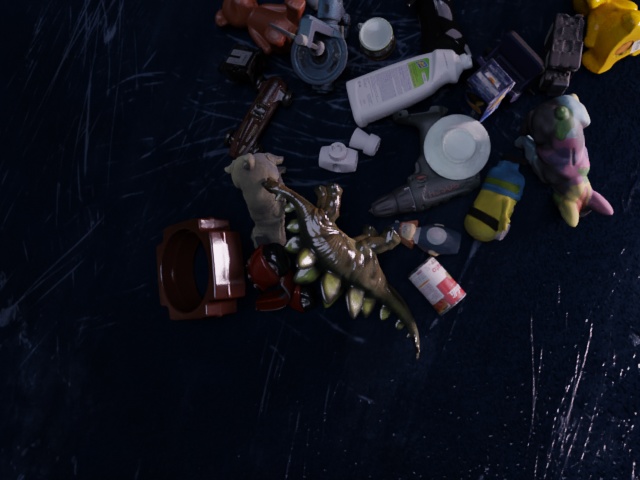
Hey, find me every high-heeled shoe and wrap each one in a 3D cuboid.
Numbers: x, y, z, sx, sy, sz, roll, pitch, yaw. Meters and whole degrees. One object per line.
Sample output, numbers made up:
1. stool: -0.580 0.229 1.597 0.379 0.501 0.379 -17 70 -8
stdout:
1. high-heeled shoe: 0.269 -0.448 1.131 0.248 0.086 0.145 48 55 -13

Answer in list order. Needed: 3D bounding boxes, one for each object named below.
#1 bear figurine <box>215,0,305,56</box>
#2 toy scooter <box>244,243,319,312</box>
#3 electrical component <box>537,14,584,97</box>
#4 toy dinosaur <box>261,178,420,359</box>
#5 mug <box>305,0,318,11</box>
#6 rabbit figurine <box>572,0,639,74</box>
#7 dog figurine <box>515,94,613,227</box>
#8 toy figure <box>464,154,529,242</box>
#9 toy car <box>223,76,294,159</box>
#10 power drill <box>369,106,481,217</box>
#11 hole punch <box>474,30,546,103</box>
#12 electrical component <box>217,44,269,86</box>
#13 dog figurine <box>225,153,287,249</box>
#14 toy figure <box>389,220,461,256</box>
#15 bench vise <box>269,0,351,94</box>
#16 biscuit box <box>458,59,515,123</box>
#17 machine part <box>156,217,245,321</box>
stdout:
1. bear figurine: -0.133 -0.484 1.149 0.196 0.132 0.120 34 88 3
2. toy scooter: -0.101 0.093 1.115 0.135 0.075 0.183 -23 119 24
3. electrical component: 0.471 -0.355 1.054 0.058 0.115 0.134 8 88 13
4. toy dinosaur: 0.060 0.046 1.071 0.471 0.105 0.198 39 77 -8
5. mug: -0.015 -0.556 1.150 0.081 0.109 0.107 -29 95 -2
6. rabbit figurine: 0.547 -0.437 1.044 0.122 0.162 0.173 -27 65 18
7. dog figurine: 0.471 -0.138 1.014 0.108 0.191 0.219 -19 68 0
8. toy figure: 0.352 -0.083 1.072 0.089 0.082 0.180 20 97 28
9. toy car: -0.136 -0.265 1.172 0.089 0.053 0.202 31 90 6
10. power drill: 0.201 -0.162 1.100 0.232 0.086 0.207 -9 81 6
11. hole punch: 0.365 -0.330 1.066 0.092 0.115 0.142 -43 83 -3
12. electrical component: -0.179 -0.384 1.170 0.119 0.047 0.075 23 74 27
13. dog figurine: -0.118 -0.068 1.099 0.121 0.172 0.190 -13 77 18
14. toy figure: 0.209 -0.009 1.101 0.155 0.057 0.064 12 46 10
15. bench vise: 0.002 -0.409 1.074 0.129 0.240 0.223 21 108 13
16. biscuit box: 0.312 -0.275 1.027 0.059 0.202 0.063 -41 84 8
17. machine part: -0.246 0.062 1.105 0.201 0.087 0.201 -12 83 42
